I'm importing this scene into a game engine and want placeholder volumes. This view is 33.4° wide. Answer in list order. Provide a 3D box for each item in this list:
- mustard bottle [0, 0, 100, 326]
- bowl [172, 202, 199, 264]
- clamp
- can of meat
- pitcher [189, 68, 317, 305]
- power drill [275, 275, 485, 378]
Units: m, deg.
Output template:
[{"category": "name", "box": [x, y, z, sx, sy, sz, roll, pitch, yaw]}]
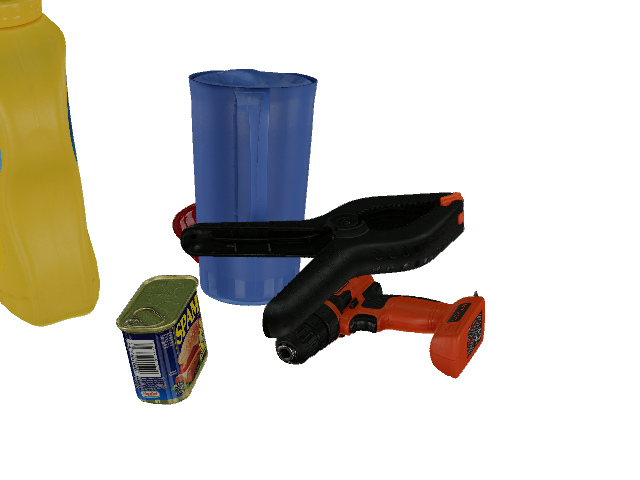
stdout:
[{"category": "mustard bottle", "box": [-0.158, -0.057, 0.562, 0.058, 0.192, 0.096, -14, 32, -21]}, {"category": "bowl", "box": [-0.102, 0.001, 1.320, 0.162, 0.055, 0.162, 1, 27, -1]}, {"category": "clamp", "box": [0.009, 0.000, 0.783, 0.209, 0.036, 0.165, -20, 30, -28]}, {"category": "can of meat", "box": [-0.144, 0.092, 1.000, 0.057, 0.084, 0.102, -1, 25, 12]}, {"category": "pitcher", "box": [-0.074, -0.056, 1.126, 0.145, 0.243, 0.148, 16, 21, 40]}, {"category": "power drill", "box": [0.066, 0.090, 1.114, 0.188, 0.057, 0.184, 11, 28, 24]}]
